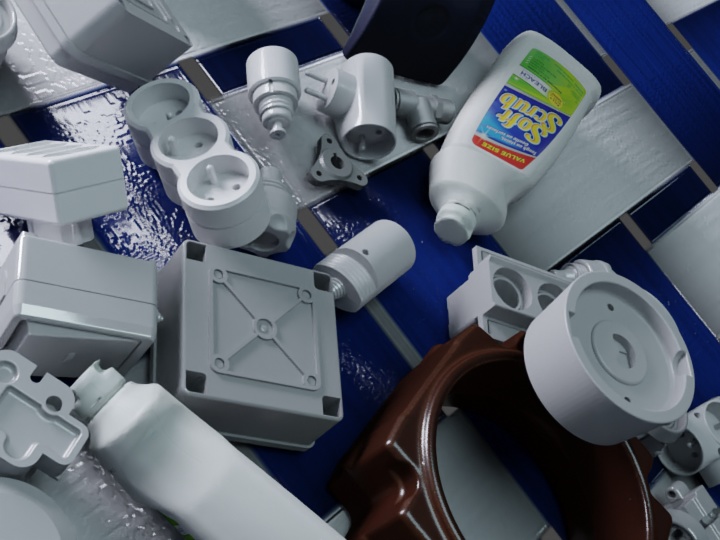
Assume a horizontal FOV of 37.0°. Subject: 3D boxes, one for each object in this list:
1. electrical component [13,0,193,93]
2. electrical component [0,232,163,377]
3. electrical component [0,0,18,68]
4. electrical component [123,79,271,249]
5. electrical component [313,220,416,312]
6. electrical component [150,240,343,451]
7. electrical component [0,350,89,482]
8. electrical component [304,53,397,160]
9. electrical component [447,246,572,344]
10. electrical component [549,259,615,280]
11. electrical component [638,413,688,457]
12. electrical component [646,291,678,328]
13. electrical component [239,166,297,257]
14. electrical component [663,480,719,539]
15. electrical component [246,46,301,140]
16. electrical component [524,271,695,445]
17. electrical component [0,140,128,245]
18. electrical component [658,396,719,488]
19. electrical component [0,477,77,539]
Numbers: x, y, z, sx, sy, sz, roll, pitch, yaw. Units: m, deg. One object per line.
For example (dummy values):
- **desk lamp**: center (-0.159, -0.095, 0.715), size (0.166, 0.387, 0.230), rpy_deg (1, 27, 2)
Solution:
- **electrical component**: center (-0.172, -0.170, 0.713), size (0.078, 0.057, 0.113), rpy_deg (56, 12, 9)
- **electrical component**: center (-0.158, 0.028, 0.615), size (0.096, 0.062, 0.061), rpy_deg (13, 53, -29)
- **electrical component**: center (-0.249, -0.146, 0.674), size (0.058, 0.057, 0.078), rpy_deg (27, 48, -19)
- **electrical component**: center (-0.105, -0.061, 0.713), size (0.052, 0.073, 0.138), rpy_deg (-29, 52, -14)
- **electrical component**: center (0.000, 0.000, 0.763), size (0.043, 0.043, 0.081), rpy_deg (50, 45, 3)
- **electrical component**: center (-0.071, 0.048, 0.668), size (0.109, 0.056, 0.108), rpy_deg (14, 53, -28)
- **electrical component**: center (-0.187, 0.083, 0.559), size (0.078, 0.057, 0.058), rpy_deg (36, 46, -11)
- **electrical component**: center (-0.009, -0.135, 0.851), size (0.079, 0.044, 0.077), rpy_deg (18, 51, -26)
- **electrical component**: center (0.131, 0.039, 0.818), size (0.121, 0.063, 0.078), rpy_deg (18, 51, -25)
- **electrical component**: center (0.183, 0.008, 0.898), size (0.061, 0.035, 0.035), rpy_deg (5, 58, -31)
- **electrical component**: center (0.219, 0.117, 0.832), size (0.066, 0.055, 0.048), rpy_deg (36, 46, -10)
- **electrical component**: center (0.219, 0.057, 0.878), size (0.080, 0.051, 0.080), rpy_deg (19, 51, -25)
- **electrical component**: center (-0.065, -0.044, 0.747), size (0.043, 0.043, 0.062), rpy_deg (21, 49, -23)
- **electrical component**: center (0.244, 0.196, 0.804), size (0.055, 0.048, 0.066), rpy_deg (-17, 72, -50)
- **electrical component**: center (-0.064, -0.132, 0.811), size (0.040, 0.040, 0.078), rpy_deg (13, 54, -29)
- **electrical component**: center (0.157, 0.062, 0.702), size (0.108, 0.060, 0.108), rpy_deg (20, 50, -25)
- **electrical component**: center (-0.180, -0.035, 0.641), size (0.047, 0.083, 0.075), rpy_deg (-20, 111, -43)
- **electrical component**: center (0.287, 0.149, 0.868), size (0.077, 0.044, 0.079), rpy_deg (-16, 71, -42)
- **electrical component**: center (-0.182, 0.146, 0.523), size (0.080, 0.051, 0.080), rpy_deg (19, 51, -25)
